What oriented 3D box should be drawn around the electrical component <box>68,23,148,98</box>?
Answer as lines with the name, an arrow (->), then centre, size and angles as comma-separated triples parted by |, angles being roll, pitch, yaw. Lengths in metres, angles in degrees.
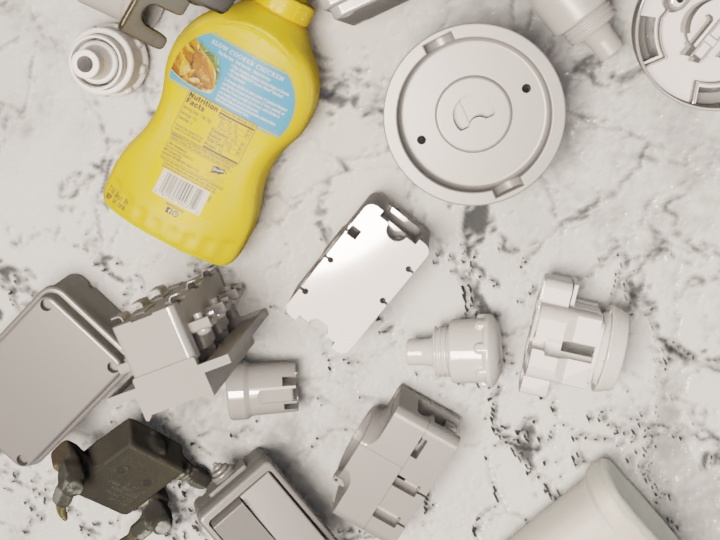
electrical component -> -0.163, -0.130, 0.675 | 0.048, 0.062, 0.048 | 1, 104, 4

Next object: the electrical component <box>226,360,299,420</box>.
electrical component -> -0.066, 0.080, 0.731 | 0.046, 0.040, 0.040 | -4, 103, -1

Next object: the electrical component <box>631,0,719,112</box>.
electrical component -> 0.212, -0.145, 0.641 | 0.099, 0.064, 0.099 | 1, 104, 4

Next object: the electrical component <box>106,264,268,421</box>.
electrical component -> -0.111, 0.041, 0.682 | 0.079, 0.121, 0.063 | -21, 98, 9

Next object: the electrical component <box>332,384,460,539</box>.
electrical component -> 0.021, 0.129, 0.729 | 0.056, 0.050, 0.089 | 30, 105, -3

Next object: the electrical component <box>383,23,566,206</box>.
electrical component -> 0.070, -0.098, 0.665 | 0.108, 0.060, 0.108 | 1, 104, 4

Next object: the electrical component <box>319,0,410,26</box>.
electrical component -> 0.026, -0.190, 0.622 | 0.109, 0.108, 0.056 | -23, 98, 9

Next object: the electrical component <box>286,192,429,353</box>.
electrical component -> 0.000, 0.000, 0.697 | 0.050, 0.055, 0.089 | 38, 103, -5

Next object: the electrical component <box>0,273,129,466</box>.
electrical component -> -0.211, 0.068, 0.729 | 0.078, 0.057, 0.113 | 44, 103, -6

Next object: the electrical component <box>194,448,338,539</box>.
electrical component -> -0.068, 0.169, 0.731 | 0.062, 0.061, 0.096 | -40, 98, -9

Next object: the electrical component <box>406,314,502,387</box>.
electrical component -> 0.062, 0.054, 0.712 | 0.062, 0.048, 0.048 | -2, 103, 12

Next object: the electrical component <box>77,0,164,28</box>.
electrical component -> -0.149, -0.175, 0.675 | 0.046, 0.040, 0.040 | 23, 104, 4

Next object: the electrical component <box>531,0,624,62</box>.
electrical component -> 0.135, -0.156, 0.655 | 0.043, 0.043, 0.062 | -38, 99, 12

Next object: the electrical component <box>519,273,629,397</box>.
electrical component -> 0.140, 0.046, 0.697 | 0.057, 0.058, 0.078 | 12, 104, 4
